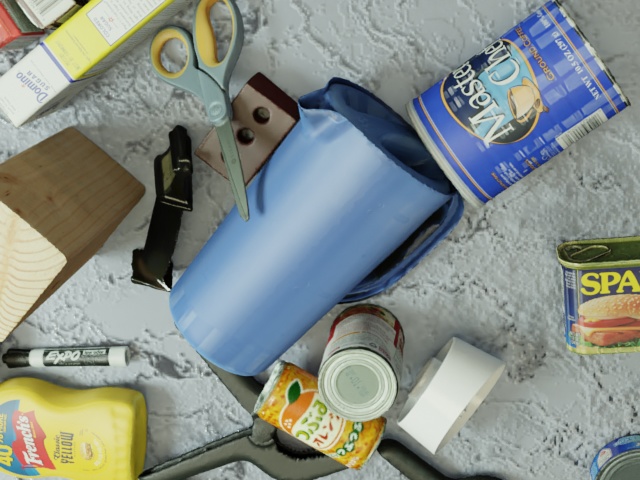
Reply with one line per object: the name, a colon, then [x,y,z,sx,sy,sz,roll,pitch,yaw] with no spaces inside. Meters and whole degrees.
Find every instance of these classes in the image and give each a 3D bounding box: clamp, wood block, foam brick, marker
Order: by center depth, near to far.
wood block: [-0.224,-0.013,0.854,0.090,0.206,0.091,40,107,-6]
foam brick: [-0.057,-0.091,0.889,0.053,0.051,0.078,37,108,-4]
clamp: [0.120,0.239,0.972,0.171,0.039,0.120,0,112,3]
clamp: [-0.059,0.177,0.974,0.210,0.036,0.164,21,100,-2]
marker: [-0.236,0.109,0.990,0.121,0.020,0.020,-2,106,8]

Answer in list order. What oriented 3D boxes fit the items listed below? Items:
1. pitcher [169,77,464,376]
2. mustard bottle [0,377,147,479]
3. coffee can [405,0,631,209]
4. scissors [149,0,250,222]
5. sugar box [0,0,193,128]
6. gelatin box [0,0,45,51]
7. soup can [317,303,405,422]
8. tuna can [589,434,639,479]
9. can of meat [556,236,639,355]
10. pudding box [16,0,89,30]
pitcher: [-0.006,0.001,0.879,0.149,0.144,0.243,45,111,7]
mustard bottle: [-0.260,0.177,0.993,0.191,0.058,0.096,6,111,6]
coffee can: [0.152,-0.105,0.829,0.140,0.102,0.103,-35,99,15]
scissors: [-0.097,-0.105,0.858,0.096,0.016,0.202,-9,72,26]
sugar box: [-0.179,-0.164,0.861,0.176,0.093,0.048,-33,99,15]
gelatin box: [-0.264,-0.191,0.866,0.030,0.089,0.073,-31,101,6]
soup can: [0.036,0.103,0.908,0.068,0.102,0.068,2,107,6]
tuna can: [0.283,0.217,0.945,0.086,0.033,0.086,2,107,7]
can of meat: [0.251,0.046,0.887,0.102,0.057,0.084,-4,109,9]
pudding box: [-0.235,-0.222,0.851,0.039,0.090,0.113,-34,100,4]
